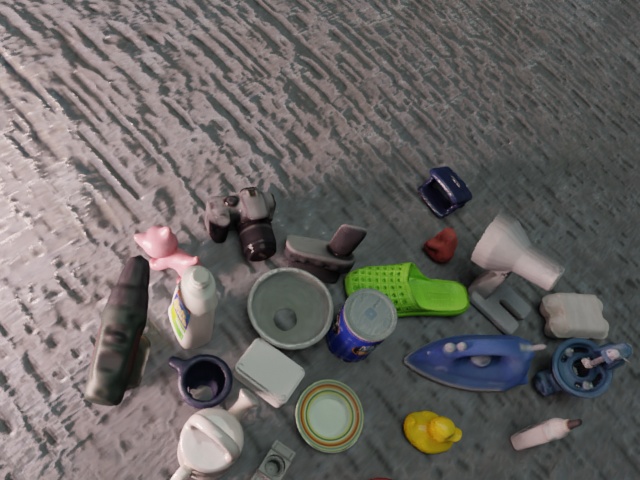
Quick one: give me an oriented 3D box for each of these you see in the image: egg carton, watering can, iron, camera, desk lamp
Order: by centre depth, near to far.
[{"bbox_3d":[-0.170,0.314,0.915,0.101,0.194,0.173,21,59,-4],"label":"watering can"},{"bbox_3d":[0.308,0.227,1.133,0.259,0.141,0.118,4,61,-14],"label":"iron"},{"bbox_3d":[-0.149,-0.029,1.161,0.143,0.100,0.136,-10,66,-21],"label":"camera"},{"bbox_3d":[0.398,0.067,1.204,0.203,0.213,0.118,44,60,10],"label":"desk lamp"},{"bbox_3d":[0.568,0.172,1.282,0.150,0.069,0.107,4,62,-14],"label":"egg carton"}]

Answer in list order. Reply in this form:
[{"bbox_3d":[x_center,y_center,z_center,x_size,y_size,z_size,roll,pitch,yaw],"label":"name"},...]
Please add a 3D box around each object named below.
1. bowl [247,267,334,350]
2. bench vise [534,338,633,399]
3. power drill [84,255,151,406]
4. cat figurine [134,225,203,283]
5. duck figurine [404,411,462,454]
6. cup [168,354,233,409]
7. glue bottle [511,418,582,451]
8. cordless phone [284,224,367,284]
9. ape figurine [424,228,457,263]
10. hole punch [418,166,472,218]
[{"bbox_3d":[-0.062,0.142,1.110,0.168,0.074,0.167,7,61,-13],"label":"bowl"},{"bbox_3d":[0.560,0.233,1.158,0.208,0.219,0.121,-32,75,-28],"label":"bench vise"},{"bbox_3d":[-0.324,0.164,0.942,0.076,0.208,0.229,11,60,-10],"label":"power drill"},{"bbox_3d":[-0.283,0.020,1.085,0.128,0.117,0.067,28,58,0],"label":"cat figurine"},{"bbox_3d":[0.214,0.354,1.070,0.104,0.086,0.077,22,59,-4],"label":"duck figurine"},{"bbox_3d":[-0.214,0.249,0.996,0.117,0.095,0.092,31,58,2],"label":"cup"},{"bbox_3d":[0.435,0.361,1.080,0.078,0.173,0.037,-15,67,-23],"label":"glue bottle"},{"bbox_3d":[0.010,0.004,1.140,0.148,0.185,0.094,9,60,-11],"label":"cordless phone"},{"bbox_3d":[0.276,0.004,1.273,0.078,0.092,0.076,1,62,-15],"label":"ape figurine"},{"bbox_3d":[0.302,-0.125,1.351,0.101,0.091,0.108,-28,73,-27],"label":"hole punch"}]
